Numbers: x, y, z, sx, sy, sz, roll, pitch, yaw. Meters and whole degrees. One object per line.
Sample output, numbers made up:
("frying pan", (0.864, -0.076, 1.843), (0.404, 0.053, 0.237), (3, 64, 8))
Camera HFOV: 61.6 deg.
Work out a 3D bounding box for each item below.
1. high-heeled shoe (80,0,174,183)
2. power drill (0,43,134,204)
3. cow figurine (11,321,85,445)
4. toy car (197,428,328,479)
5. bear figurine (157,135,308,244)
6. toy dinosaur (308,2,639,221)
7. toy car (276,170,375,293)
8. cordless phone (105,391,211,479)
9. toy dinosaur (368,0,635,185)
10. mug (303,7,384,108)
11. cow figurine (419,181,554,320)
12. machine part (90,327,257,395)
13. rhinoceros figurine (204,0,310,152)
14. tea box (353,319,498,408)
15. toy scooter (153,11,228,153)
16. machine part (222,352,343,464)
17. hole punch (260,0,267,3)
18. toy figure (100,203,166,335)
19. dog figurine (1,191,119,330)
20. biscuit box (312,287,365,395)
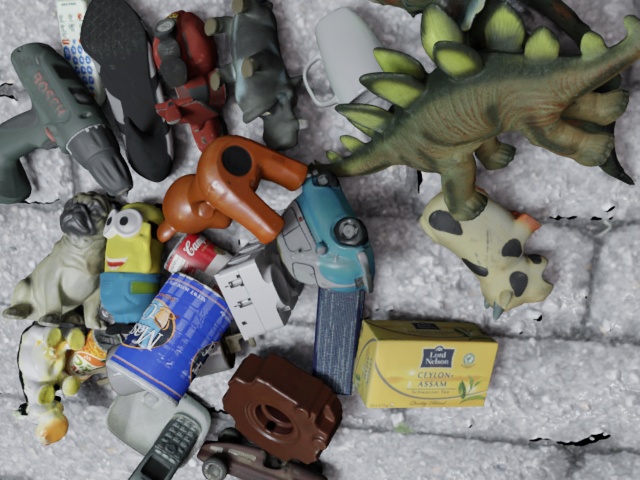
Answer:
("high-heeled shoe", (-0.247, -0.203, 0.725), (0.086, 0.145, 0.249), (-13, 73, -1))
("power drill", (-0.369, -0.124, 0.716), (0.207, 0.086, 0.232), (-26, 90, 29))
("cow figurine", (-0.402, 0.203, 0.775), (0.098, 0.068, 0.167), (1, 84, 29))
("toy car", (-0.083, 0.339, 0.806), (0.202, 0.089, 0.053), (20, 109, 5))
("bear figurine", (-0.123, -0.047, 0.676), (0.132, 0.120, 0.196), (31, 147, -15))
("toy dinosaur", (0.127, -0.123, 0.560), (0.198, 0.105, 0.471), (41, 145, -17))
("toy car", (-0.001, -0.002, 0.648), (0.103, 0.109, 0.162), (-23, 59, -6))
("cordless phone", (-0.254, 0.289, 0.771), (0.146, 0.184, 0.088), (34, 111, -1))
("toy dinosaur", (0.231, -0.195, 0.571), (0.405, 0.192, 0.131), (39, 108, -1))
("mug", (0.029, -0.218, 0.657), (0.110, 0.081, 0.107), (-27, 89, 9))
("cow figurine", (0.213, 0.013, 0.681), (0.195, 0.085, 0.127), (37, 100, -4))
("machine part", (-0.214, 0.169, 0.778), (0.243, 0.079, 0.079), (-14, 101, 4))
("rhinoceros figurine", (-0.073, -0.201, 0.661), (0.073, 0.112, 0.190), (-18, 83, 36))
("tea box", (0.137, 0.163, 0.710), (0.170, 0.068, 0.098), (3, 106, -13))
("toy scooter", (-0.166, -0.194, 0.662), (0.075, 0.135, 0.183), (-10, 101, 13))
("machine part", (-0.057, 0.240, 0.759), (0.180, 0.056, 0.179), (16, 130, 20))
("hole punch", (-0.085, -0.362, 0.634), (0.142, 0.092, 0.116), (-42, 91, 19))
("toy figure", (-0.257, 0.038, 0.741), (0.082, 0.089, 0.180), (0, 88, 4))
("dog figurine", (-0.371, 0.027, 0.784), (0.173, 0.121, 0.190), (2, 80, 24))
("biscuit box", (0.028, 0.109, 0.745), (0.063, 0.059, 0.202), (7, 105, 8))
